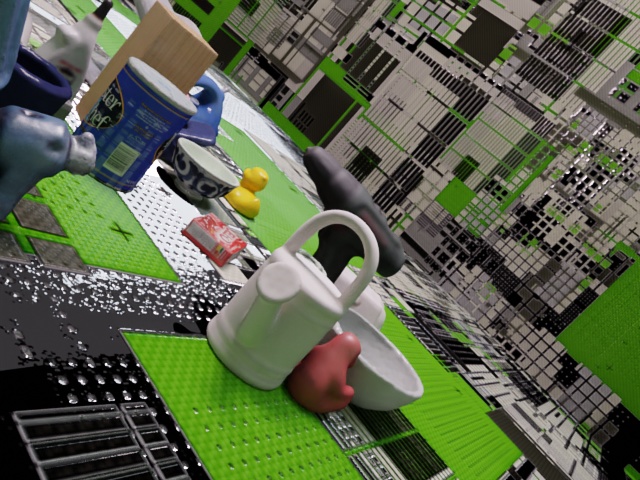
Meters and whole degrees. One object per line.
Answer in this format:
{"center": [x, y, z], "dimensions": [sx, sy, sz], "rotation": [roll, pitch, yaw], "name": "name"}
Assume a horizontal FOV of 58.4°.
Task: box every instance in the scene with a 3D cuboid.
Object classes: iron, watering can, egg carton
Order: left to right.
{"center": [-0.286, -0.306, 1.232], "dimensions": [0.118, 0.141, 0.259], "rotation": [44, 10, 13], "name": "iron"}
{"center": [-0.020, 0.055, 0.588], "dimensions": [0.101, 0.194, 0.173], "rotation": [41, 10, -6], "name": "watering can"}
{"center": [0.049, 0.102, 1.004], "dimensions": [0.150, 0.069, 0.107], "rotation": [41, 10, -4], "name": "egg carton"}

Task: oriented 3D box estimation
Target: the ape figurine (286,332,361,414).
{"center": [0.011, 0.141, 0.634], "dimensions": [0.076, 0.092, 0.077], "rotation": [29, 16, -52], "name": "ape figurine"}

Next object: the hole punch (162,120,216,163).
{"center": [-0.247, -0.183, 1.015], "dimensions": [0.101, 0.091, 0.108], "rotation": [36, 12, -31], "name": "hole punch"}

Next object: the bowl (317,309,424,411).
{"center": [0.049, 0.163, 0.740], "dimensions": [0.168, 0.074, 0.167], "rotation": [41, 10, -8], "name": "bowl"}

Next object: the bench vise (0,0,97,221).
{"center": [-0.254, -0.137, 0.427], "dimensions": [0.121, 0.219, 0.208], "rotation": [48, 12, 32], "name": "bench vise"}

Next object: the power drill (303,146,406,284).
{"center": [0.008, 0.003, 0.866], "dimensions": [0.230, 0.208, 0.075], "rotation": [39, 10, -17], "name": "power drill"}

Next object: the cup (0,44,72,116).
{"center": [-0.317, -0.147, 0.588], "dimensions": [0.092, 0.095, 0.117], "rotation": [39, 11, -18], "name": "cup"}

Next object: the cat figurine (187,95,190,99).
{"center": [-0.278, -0.249, 1.093], "dimensions": [0.067, 0.117, 0.128], "rotation": [42, 10, 0], "name": "cat figurine"}

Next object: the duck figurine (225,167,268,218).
{"center": [-0.133, -0.099, 1.106], "dimensions": [0.078, 0.086, 0.104], "rotation": [33, 13, -41], "name": "duck figurine"}

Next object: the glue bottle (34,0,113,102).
{"center": [-0.321, -0.240, 0.736], "dimensions": [0.037, 0.173, 0.078], "rotation": [46, 11, 20], "name": "glue bottle"}

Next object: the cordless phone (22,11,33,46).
{"center": [-0.414, -0.327, 0.716], "dimensions": [0.148, 0.185, 0.094], "rotation": [30, 15, -49], "name": "cordless phone"}

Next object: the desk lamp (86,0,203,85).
{"center": [-0.334, -0.356, 1.055], "dimensions": [0.202, 0.213, 0.118], "rotation": [47, 11, 25], "name": "desk lamp"}
